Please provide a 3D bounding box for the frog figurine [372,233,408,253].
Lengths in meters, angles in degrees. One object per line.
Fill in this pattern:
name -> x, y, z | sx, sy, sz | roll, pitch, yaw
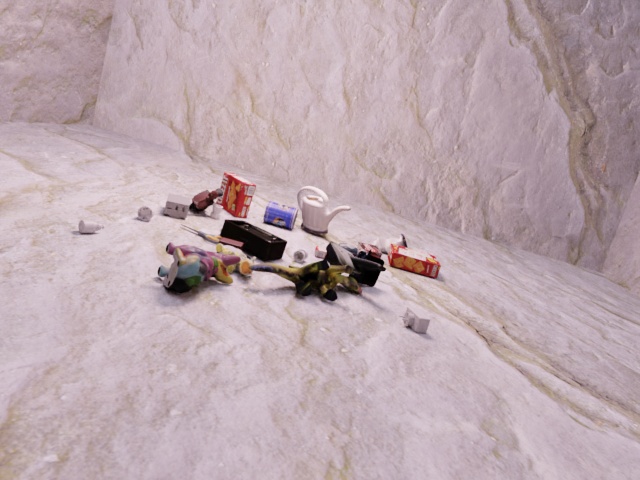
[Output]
frog figurine -> 0.331, 0.034, 2.432 | 0.159, 0.121, 0.140 | -19, 20, 7

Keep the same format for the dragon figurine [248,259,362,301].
dragon figurine -> -0.042, 0.116, 1.665 | 0.409, 0.123, 0.242 | 14, -5, -14

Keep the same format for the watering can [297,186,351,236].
watering can -> 0.007, -0.120, 2.388 | 0.105, 0.220, 0.351 | -19, 33, -37
